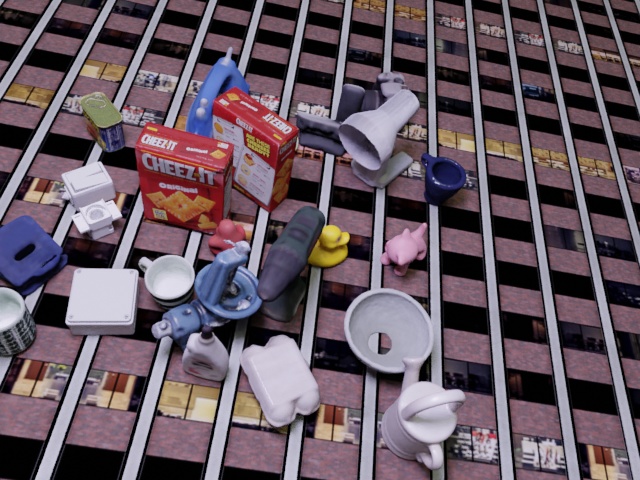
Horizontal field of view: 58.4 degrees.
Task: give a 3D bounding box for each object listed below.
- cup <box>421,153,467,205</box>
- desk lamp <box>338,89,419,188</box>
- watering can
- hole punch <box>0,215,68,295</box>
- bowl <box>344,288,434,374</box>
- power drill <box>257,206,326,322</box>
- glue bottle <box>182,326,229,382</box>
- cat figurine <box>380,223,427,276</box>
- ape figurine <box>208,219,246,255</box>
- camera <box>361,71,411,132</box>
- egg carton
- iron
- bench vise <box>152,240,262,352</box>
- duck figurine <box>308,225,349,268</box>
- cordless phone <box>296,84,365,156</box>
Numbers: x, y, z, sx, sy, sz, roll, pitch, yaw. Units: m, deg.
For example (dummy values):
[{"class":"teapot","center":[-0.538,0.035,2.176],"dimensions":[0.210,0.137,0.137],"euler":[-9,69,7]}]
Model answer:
[{"class":"cup","center":[0.260,-0.132,1.284],"dimensions":[0.092,0.095,0.117],"euler":[-33,68,-28]},{"class":"desk lamp","center":[0.130,-0.215,1.241],"dimensions":[0.117,0.213,0.204],"euler":[41,58,16]},{"class":"watering can","center":[0.166,0.276,0.929],"dimensions":[0.101,0.194,0.172],"euler":[-24,64,-25]},{"class":"hole punch","center":[-0.522,0.025,1.017],"dimensions":[0.101,0.091,0.109],"euler":[34,56,12]},{"class":"bowl","center":[0.121,0.178,1.059],"dimensions":[0.167,0.075,0.167],"euler":[6,56,-8]},{"class":"power drill","center":[-0.059,0.057,1.021],"dimensions":[0.075,0.208,0.230],"euler":[22,55,4]},{"class":"glue bottle","center":[-0.186,0.180,0.933],"dimensions":[0.078,0.173,0.037],"euler":[13,55,-3]},{"class":"cat figurine","center":[0.175,0.013,1.155],"dimensions":[0.067,0.118,0.128],"euler":[40,58,16]},{"class":"ape figurine","center":[-0.178,-0.007,1.110],"dimensions":[0.078,0.092,0.076],"euler":[-11,59,-18]},{"class":"camera","center":[0.147,-0.350,1.404],"dimensions":[0.137,0.101,0.143],"euler":[0,56,-11]},{"class":"egg carton","center":[-0.067,0.239,0.982],"dimensions":[0.107,0.069,0.150],"euler":[-20,63,-23]},{"class":"iron","center":[-0.236,-0.304,1.268],"dimensions":[0.118,0.141,0.258],"euler":[16,55,0]},{"class":"bench vise","center":[-0.174,0.100,0.961],"dimensions":[0.121,0.220,0.208],"euler":[33,56,12]},{"class":"duck figurine","center":[0.011,0.004,1.146],"dimensions":[0.105,0.086,0.077],"euler":[0,56,-12]},{"class":"cordless phone","center":[0.025,-0.291,1.287],"dimensions":[0.147,0.185,0.094],"euler":[12,55,-3]}]
